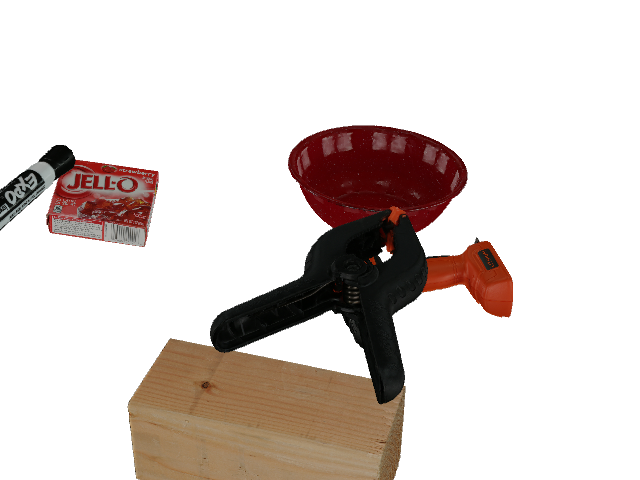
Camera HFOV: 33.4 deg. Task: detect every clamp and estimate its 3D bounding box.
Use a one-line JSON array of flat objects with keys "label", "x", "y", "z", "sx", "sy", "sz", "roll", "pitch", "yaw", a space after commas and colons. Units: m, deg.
[{"label": "clamp", "x": 0.026, "y": 0.036, "z": 0.664, "sx": 0.120, "sy": 0.039, "sz": 0.171, "roll": 26, "pitch": 44, "yaw": 22}]

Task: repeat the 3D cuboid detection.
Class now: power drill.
[{"label": "power drill", "x": 0.111, "y": 0.056, "z": 1.170, "sx": 0.187, "sy": 0.057, "sz": 0.184, "roll": -4, "pitch": 28, "yaw": -6}]

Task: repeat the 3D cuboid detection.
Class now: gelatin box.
[{"label": "gelatin box", "x": -0.196, "y": -0.036, "z": 0.968, "sx": 0.089, "sy": 0.073, "sz": 0.030, "roll": 9, "pitch": -43, "yaw": -5}]

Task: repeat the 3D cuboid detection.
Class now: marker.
[{"label": "marker", "x": -0.186, "y": -0.028, "z": 0.654, "sx": 0.020, "sy": 0.020, "sz": 0.121, "roll": 0, "pitch": 30, "yaw": 22}]

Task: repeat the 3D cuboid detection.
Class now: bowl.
[{"label": "bowl", "x": 0.050, "y": -0.045, "z": 0.968, "sx": 0.162, "sy": 0.055, "sz": 0.162, "roll": 3, "pitch": 32, "yaw": -2}]

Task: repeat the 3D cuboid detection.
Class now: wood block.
[{"label": "wood block", "x": -0.042, "y": 0.158, "z": 0.875, "sx": 0.206, "sy": 0.090, "sz": 0.090, "roll": 10, "pitch": 36, "yaw": 14}]
